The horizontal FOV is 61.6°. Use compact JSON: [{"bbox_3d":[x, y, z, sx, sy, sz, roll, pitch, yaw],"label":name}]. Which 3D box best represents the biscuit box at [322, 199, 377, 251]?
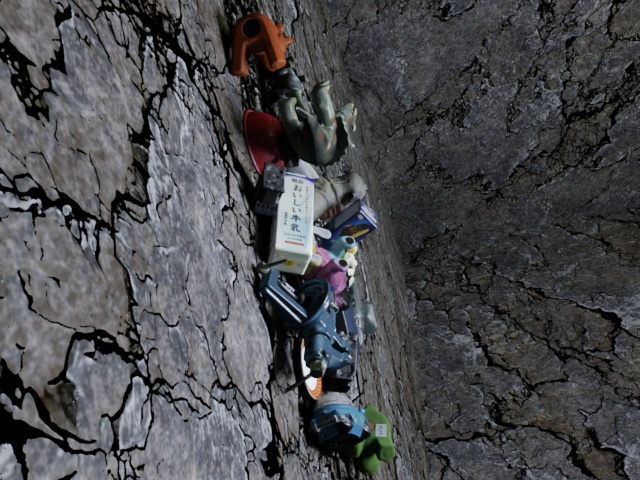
[{"bbox_3d":[0.036,-0.005,1.233,0.062,0.203,0.059,42,26,-22],"label":"biscuit box"}]

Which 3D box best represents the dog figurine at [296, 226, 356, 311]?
[{"bbox_3d":[-0.011,0.086,1.194,0.108,0.192,0.219,-78,-175,-47],"label":"dog figurine"}]

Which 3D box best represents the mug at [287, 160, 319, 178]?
[{"bbox_3d":[-0.040,-0.155,1.337,0.107,0.081,0.110,62,23,-24],"label":"mug"}]

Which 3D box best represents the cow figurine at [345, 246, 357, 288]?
[{"bbox_3d":[0.058,0.086,1.451,0.098,0.068,0.167,-66,167,-47],"label":"cow figurine"}]

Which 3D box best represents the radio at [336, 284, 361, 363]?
[{"bbox_3d":[0.041,0.194,1.362,0.131,0.073,0.229,-31,110,-77],"label":"radio"}]

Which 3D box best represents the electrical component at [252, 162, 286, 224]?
[{"bbox_3d":[-0.104,-0.085,1.049,0.119,0.048,0.075,122,-24,-47],"label":"electrical component"}]

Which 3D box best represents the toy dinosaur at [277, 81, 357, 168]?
[{"bbox_3d":[-0.008,-0.223,1.130,0.405,0.131,0.192,-68,140,-64],"label":"toy dinosaur"}]

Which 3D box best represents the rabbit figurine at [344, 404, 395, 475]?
[{"bbox_3d":[0.112,0.506,1.345,0.159,0.121,0.170,-95,-175,-57],"label":"rabbit figurine"}]

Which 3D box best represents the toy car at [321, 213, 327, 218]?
[{"bbox_3d":[0.004,-0.043,1.464,0.089,0.053,0.202,-104,-174,-82],"label":"toy car"}]

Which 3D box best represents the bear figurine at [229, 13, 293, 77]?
[{"bbox_3d":[-0.122,-0.404,1.160,0.196,0.120,0.132,-4,85,-82],"label":"bear figurine"}]

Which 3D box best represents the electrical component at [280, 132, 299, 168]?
[{"bbox_3d":[-0.063,-0.184,1.140,0.063,0.021,0.094,57,23,-57],"label":"electrical component"}]

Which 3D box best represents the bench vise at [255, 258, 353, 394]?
[{"bbox_3d":[-0.039,0.138,1.002,0.240,0.129,0.224,47,36,-25],"label":"bench vise"}]

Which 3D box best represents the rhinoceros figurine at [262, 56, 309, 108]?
[{"bbox_3d":[-0.092,-0.375,1.283,0.073,0.112,0.190,27,37,-51],"label":"rhinoceros figurine"}]

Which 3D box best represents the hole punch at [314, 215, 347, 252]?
[{"bbox_3d":[-0.003,-0.004,1.364,0.116,0.092,0.142,-18,106,-51],"label":"hole punch"}]

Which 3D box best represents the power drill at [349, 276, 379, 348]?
[{"bbox_3d":[0.116,0.235,1.644,0.207,0.086,0.232,35,40,-60],"label":"power drill"}]

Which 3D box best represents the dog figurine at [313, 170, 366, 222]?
[{"bbox_3d":[0.006,-0.086,1.219,0.172,0.191,0.121,-85,158,-49],"label":"dog figurine"}]

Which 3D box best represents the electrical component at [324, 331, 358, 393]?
[{"bbox_3d":[0.045,0.285,1.234,0.134,0.058,0.115,107,-9,-56],"label":"electrical component"}]

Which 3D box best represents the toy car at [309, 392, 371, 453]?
[{"bbox_3d":[0.031,0.368,1.107,0.161,0.109,0.103,48,18,-50],"label":"toy car"}]

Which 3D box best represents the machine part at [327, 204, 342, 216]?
[{"bbox_3d":[0.023,-0.090,1.589,0.179,0.056,0.179,-12,90,-76],"label":"machine part"}]
